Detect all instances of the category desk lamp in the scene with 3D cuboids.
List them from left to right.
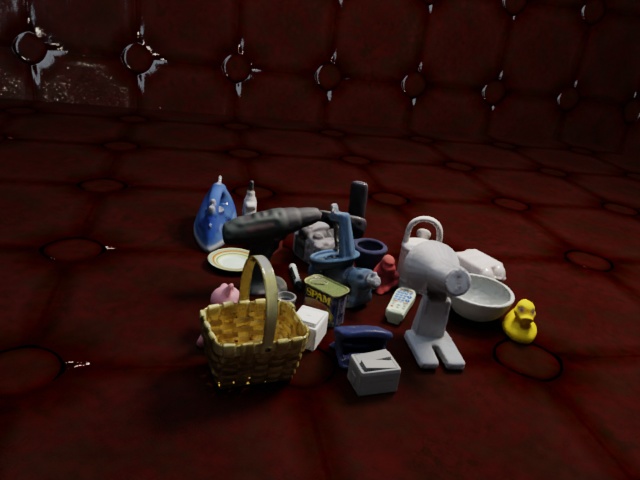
[{"bbox_3d":[0.247,0.127,1.197,0.118,0.213,0.203,2,24,-11],"label":"desk lamp"}]

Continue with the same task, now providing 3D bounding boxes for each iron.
[{"bbox_3d":[-0.294,-0.080,1.606,0.118,0.141,0.258,5,23,-6],"label":"iron"}]

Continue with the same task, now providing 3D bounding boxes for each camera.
[{"bbox_3d":[0.014,0.006,1.551,0.137,0.101,0.142,-9,28,-33],"label":"camera"}]

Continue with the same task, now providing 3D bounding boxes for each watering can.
[{"bbox_3d":[0.252,0.027,1.453,0.101,0.194,0.172,3,24,-10],"label":"watering can"}]

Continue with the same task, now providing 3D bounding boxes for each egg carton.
[{"bbox_3d":[0.420,0.079,1.541,0.107,0.069,0.149,-10,29,-35],"label":"egg carton"}]

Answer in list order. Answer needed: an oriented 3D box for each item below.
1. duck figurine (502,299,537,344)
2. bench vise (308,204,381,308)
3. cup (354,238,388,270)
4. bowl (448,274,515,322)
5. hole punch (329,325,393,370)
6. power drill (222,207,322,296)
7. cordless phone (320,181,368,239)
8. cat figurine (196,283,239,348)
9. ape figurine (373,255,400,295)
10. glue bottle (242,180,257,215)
[{"bbox_3d":[0.463,0.176,1.310,0.077,0.086,0.104,9,23,4],"label":"duck figurine"},{"bbox_3d":[0.068,0.034,1.350,0.206,0.220,0.122,19,26,25],"label":"bench vise"},{"bbox_3d":[0.111,0.050,1.485,0.117,0.095,0.092,18,26,24],"label":"cup"},{"bbox_3d":[0.371,0.147,1.363,0.167,0.075,0.167,6,23,-2],"label":"bowl"},{"bbox_3d":[0.080,0.197,1.140,0.109,0.091,0.101,2,24,-11],"label":"hole punch"},{"bbox_3d":[-0.115,0.021,1.341,0.230,0.208,0.075,-1,25,-19],"label":"power drill"},{"bbox_3d":[0.071,-0.094,1.691,0.147,0.185,0.094,10,23,7],"label":"cordless phone"},{"bbox_3d":[-0.196,0.143,1.148,0.067,0.118,0.128,10,23,8],"label":"cat figurine"},{"bbox_3d":[0.163,0.081,1.431,0.078,0.092,0.076,4,23,-8],"label":"ape figurine"},{"bbox_3d":[-0.197,-0.084,1.603,0.037,0.173,0.078,1,24,-15],"label":"glue bottle"}]
